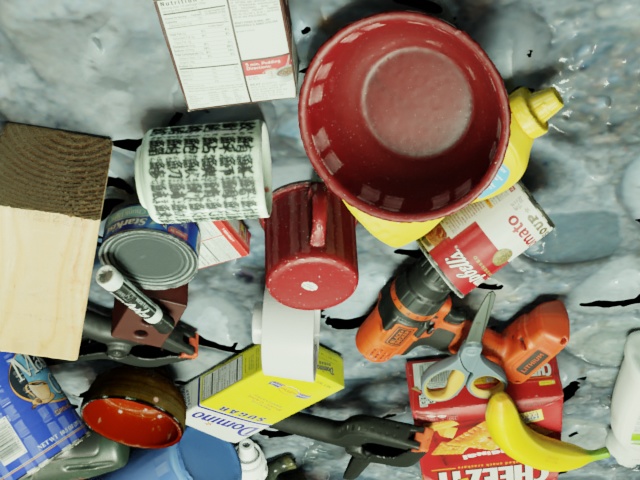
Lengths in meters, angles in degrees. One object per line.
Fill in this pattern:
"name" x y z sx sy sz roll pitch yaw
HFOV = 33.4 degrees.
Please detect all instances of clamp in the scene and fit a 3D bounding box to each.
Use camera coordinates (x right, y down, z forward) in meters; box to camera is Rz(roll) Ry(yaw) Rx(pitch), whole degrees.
"clamp" 0.050 0.232 1.206 0.210 0.036 0.164 -7 142 42
"clamp" -0.213 0.105 1.088 0.171 0.039 0.120 14 149 -18

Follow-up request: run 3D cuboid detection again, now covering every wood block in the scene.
"wood block" -0.239 0.007 0.921 0.090 0.091 0.206 9 140 -12

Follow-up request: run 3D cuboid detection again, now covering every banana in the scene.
"banana" 0.225 0.208 1.130 0.197 0.037 0.070 29 117 -37

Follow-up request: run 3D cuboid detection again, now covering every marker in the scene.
"marker" -0.160 0.055 0.942 0.020 0.020 0.121 -14 150 14

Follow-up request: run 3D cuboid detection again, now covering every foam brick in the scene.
"foam brick" -0.163 0.058 1.020 0.053 0.051 0.078 14 138 -21

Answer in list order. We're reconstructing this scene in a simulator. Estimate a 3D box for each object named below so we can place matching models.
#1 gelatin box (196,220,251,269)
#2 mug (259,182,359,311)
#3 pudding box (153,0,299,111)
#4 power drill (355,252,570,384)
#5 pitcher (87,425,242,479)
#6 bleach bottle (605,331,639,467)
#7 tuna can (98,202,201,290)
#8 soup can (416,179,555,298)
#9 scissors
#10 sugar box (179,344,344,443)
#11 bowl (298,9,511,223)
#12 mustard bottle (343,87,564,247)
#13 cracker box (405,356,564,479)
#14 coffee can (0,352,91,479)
"gelatin box" -0.118 -0.006 0.960 0.089 0.030 0.073 -15 140 19
"mug" -0.006 0.001 0.935 0.093 0.081 0.117 4 141 -9
"pudding box" -0.066 -0.149 0.780 0.090 0.039 0.113 -6 139 4
"power drill" 0.149 0.076 1.060 0.187 0.057 0.185 16 142 -17
"pitcher" -0.211 0.316 1.270 0.144 0.149 0.243 28 129 -33
"bleach bottle" 0.372 0.194 1.217 0.102 0.068 0.251 -1 144 -1
"tuna can" -0.145 0.006 0.920 0.086 0.033 0.086 2 143 1
"soup can" 0.143 -0.007 0.925 0.102 0.068 0.068 -38 133 9
"scissors" 0.163 0.110 1.042 0.096 0.016 0.202 12 143 -15
"sugar box" -0.068 0.163 1.162 0.093 0.048 0.176 30 130 -35
"bowl" 0.067 -0.097 0.806 0.162 0.055 0.162 7 113 17
"mustard bottle" 0.111 -0.070 0.871 0.192 0.058 0.096 -29 119 28
"cracker box" 0.189 0.211 1.217 0.164 0.072 0.213 -7 142 6
"coffee can" -0.305 0.159 1.044 0.103 0.102 0.140 -33 89 32
